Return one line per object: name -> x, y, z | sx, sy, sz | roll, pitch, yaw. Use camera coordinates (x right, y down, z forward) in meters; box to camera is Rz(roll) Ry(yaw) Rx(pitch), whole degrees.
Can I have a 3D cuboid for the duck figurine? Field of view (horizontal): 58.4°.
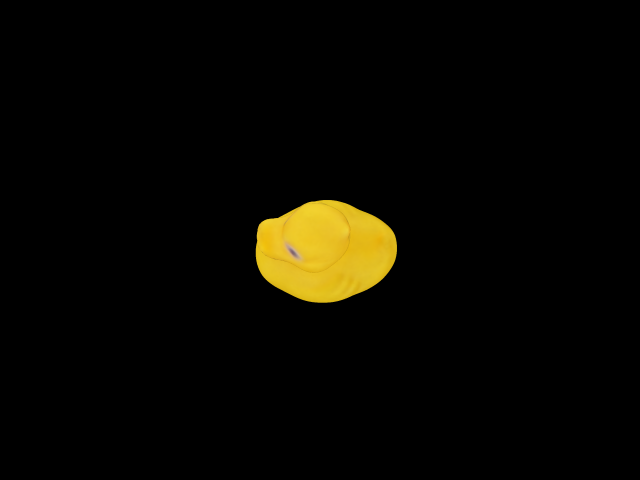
duck figurine -> 0.004, 0.001, 0.400 | 0.104, 0.086, 0.077 | 0, 77, 0
